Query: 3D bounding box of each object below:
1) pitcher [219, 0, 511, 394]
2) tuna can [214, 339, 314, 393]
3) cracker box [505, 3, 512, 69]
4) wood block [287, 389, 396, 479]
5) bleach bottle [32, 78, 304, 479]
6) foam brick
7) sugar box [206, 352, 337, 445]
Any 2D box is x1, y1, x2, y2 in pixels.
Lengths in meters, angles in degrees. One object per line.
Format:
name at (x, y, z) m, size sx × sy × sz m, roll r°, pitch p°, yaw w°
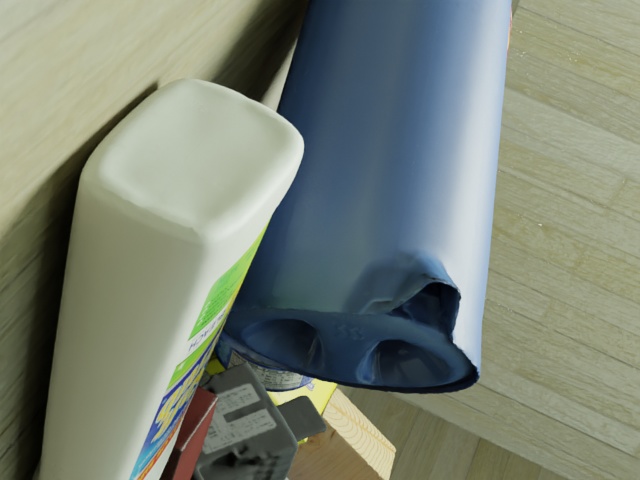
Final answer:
pitcher at (0.028, -0.046, 0.571) m, size 0.145 × 0.149 × 0.242 m, roll 53°, pitch 45°, yaw -60°
tuna can at (-0.032, 0.065, 0.756) m, size 0.086 × 0.086 × 0.034 m, roll -58°, pitch 170°, yaw -45°
cracker box at (0.105, -0.113, 0.837) m, size 0.213 × 0.072 × 0.164 m, roll -57°, pitch 155°, yaw -70°
wood block at (-0.032, 0.257, 1.068) m, size 0.206 × 0.091 × 0.090 m, roll -44°, pitch -179°, yaw 14°
bleach bottle at (-0.082, 0.057, 0.481) m, size 0.102 × 0.068 × 0.251 m, roll -56°, pitch 170°, yaw -50°
foam brick at (-0.097, 0.117, 0.595) m, size 0.051 × 0.053 × 0.078 m, roll -54°, pitch 166°, yaw -56°
sugar box at (-0.019, 0.076, 0.850) m, size 0.048 × 0.093 × 0.176 m, roll -24°, pitch -160°, yaw 36°
